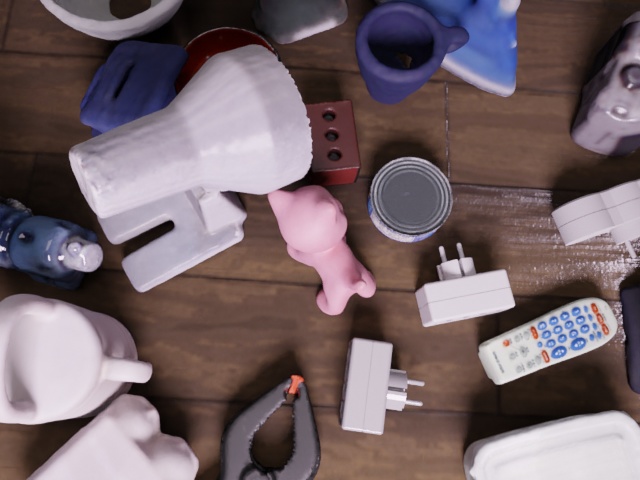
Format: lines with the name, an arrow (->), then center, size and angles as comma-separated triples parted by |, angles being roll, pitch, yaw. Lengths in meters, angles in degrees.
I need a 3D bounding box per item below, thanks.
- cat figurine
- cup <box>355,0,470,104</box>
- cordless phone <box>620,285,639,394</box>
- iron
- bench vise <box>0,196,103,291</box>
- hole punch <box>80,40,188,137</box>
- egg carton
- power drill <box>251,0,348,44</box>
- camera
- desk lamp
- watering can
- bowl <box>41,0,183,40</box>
cat figurine -> 0.005, 0.002, 0.543 | 0.067, 0.118, 0.127 | -32, 79, -9
cup -> 0.092, -0.190, 0.607 | 0.118, 0.095, 0.091 | -11, 77, -5
cordless phone -> 0.358, 0.082, 0.504 | 0.094, 0.185, 0.147 | -3, 76, -3
iron -> 0.145, -0.284, 0.609 | 0.119, 0.141, 0.258 | -35, 80, -10
bench vise -> -0.297, -0.029, 0.485 | 0.207, 0.220, 0.121 | -2, 76, -3
hole punch -> -0.189, -0.149, 0.586 | 0.101, 0.091, 0.109 | 21, 76, 3
egg carton -> -0.188, 0.218, 0.505 | 0.150, 0.069, 0.107 | -44, 81, -12
power drill -> -0.013, -0.297, 0.570 | 0.230, 0.208, 0.075 | -23, 78, -8
camera -> 0.363, -0.160, 0.609 | 0.136, 0.101, 0.143 | 24, 76, 4
desk lamp -> -0.113, -0.054, 0.503 | 0.203, 0.213, 0.118 | -31, 79, -9
watering can -> -0.232, 0.100, 0.468 | 0.173, 0.194, 0.101 | -15, 77, -6
bowl -> -0.218, -0.283, 0.627 | 0.167, 0.075, 0.167 | 1, 76, -2
